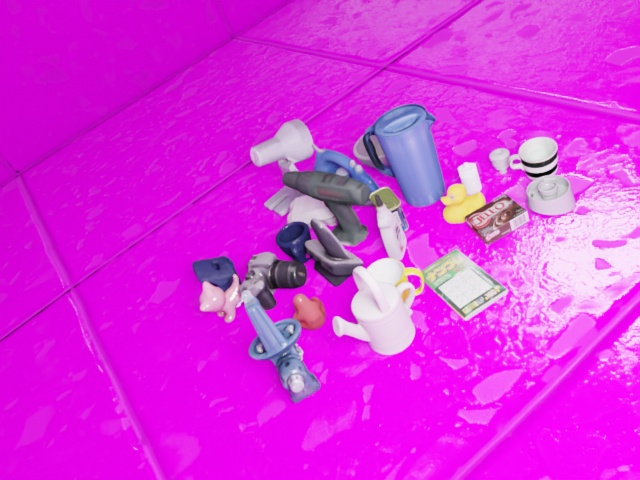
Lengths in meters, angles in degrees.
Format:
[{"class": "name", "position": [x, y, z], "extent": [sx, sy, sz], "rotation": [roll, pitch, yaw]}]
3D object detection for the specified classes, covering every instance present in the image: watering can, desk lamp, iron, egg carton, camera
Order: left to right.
[{"class": "camera", "position": [-0.111, 0.090, 1.394], "extent": [0.136, 0.101, 0.143], "rotation": [-2, 43, 30]}, {"class": "desk lamp", "position": [-0.101, -0.216, 1.662], "extent": [0.203, 0.214, 0.117], "rotation": [-42, 39, -19]}, {"class": "egg carton", "position": [-0.017, -0.077, 1.563], "extent": [0.150, 0.070, 0.107], "rotation": [-13, 39, 18]}, {"class": "iron", "position": [0.072, -0.186, 1.579], "extent": [0.119, 0.142, 0.257], "rotation": [-42, 39, -19]}, {"class": "watering can", "position": [0.108, 0.135, 1.123], "extent": [0.100, 0.194, 0.173], "rotation": [17, 55, 43]}]

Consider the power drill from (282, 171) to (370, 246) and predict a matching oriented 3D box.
[{"class": "power drill", "position": [0.031, -0.084, 1.425], "extent": [0.228, 0.209, 0.076], "rotation": [3, 46, 35]}]

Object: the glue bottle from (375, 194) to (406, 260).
[{"class": "glue bottle", "position": [0.156, -0.036, 1.317], "extent": [0.037, 0.173, 0.078], "rotation": [-9, 40, 23]}]

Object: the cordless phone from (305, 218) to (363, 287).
[{"class": "cordless phone", "position": [0.012, 0.005, 1.348], "extent": [0.094, 0.185, 0.147], "rotation": [-40, 38, -16]}]

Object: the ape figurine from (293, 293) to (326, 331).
[{"class": "ape figurine", "position": [-0.031, 0.153, 1.275], "extent": [0.078, 0.092, 0.076], "rotation": [-32, 37, -6]}]

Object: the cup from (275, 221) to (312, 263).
[{"class": "cup", "position": [-0.053, 0.022, 1.445], "extent": [0.091, 0.095, 0.117], "rotation": [-22, 37, 7]}]

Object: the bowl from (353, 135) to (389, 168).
[{"class": "bowl", "position": [0.185, -0.258, 1.652], "extent": [0.167, 0.075, 0.167], "rotation": [-17, 38, 14]}]

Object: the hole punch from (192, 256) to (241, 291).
[{"class": "hole punch", "position": [-0.273, 0.085, 1.510], "extent": [0.101, 0.091, 0.108], "rotation": [-33, 37, -7]}]

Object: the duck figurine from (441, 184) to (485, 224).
[{"class": "duck figurine", "position": [0.334, -0.096, 1.353], "extent": [0.104, 0.086, 0.077], "rotation": [-21, 37, 8]}]

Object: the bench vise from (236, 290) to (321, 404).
[{"class": "bench vise", "position": [-0.077, 0.201, 1.137], "extent": [0.122, 0.220, 0.206], "rotation": [-42, 39, -19]}]

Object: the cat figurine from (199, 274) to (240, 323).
[{"class": "cat figurine", "position": [-0.239, 0.138, 1.401], "extent": [0.128, 0.118, 0.067], "rotation": [-42, 39, -19]}]
